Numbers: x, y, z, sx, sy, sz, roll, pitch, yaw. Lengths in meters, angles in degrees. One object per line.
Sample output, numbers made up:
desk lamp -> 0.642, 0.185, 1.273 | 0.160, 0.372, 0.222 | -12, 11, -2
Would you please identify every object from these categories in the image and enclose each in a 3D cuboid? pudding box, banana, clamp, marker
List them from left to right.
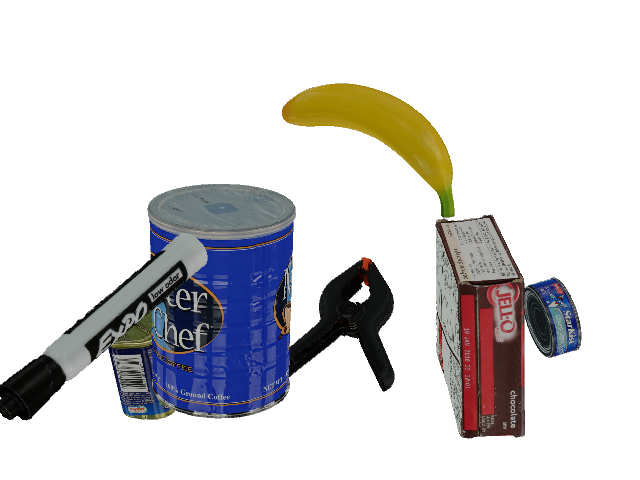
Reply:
marker -> -0.095, 0.037, 0.470 | 0.020, 0.020, 0.121 | 0, 33, 43
clamp -> 0.040, 0.088, 1.106 | 0.120, 0.171, 0.039 | 16, -40, 17
banana -> 0.042, -0.093, 0.892 | 0.198, 0.070, 0.037 | 35, 23, 33
pudding box -> 0.088, 0.044, 0.595 | 0.039, 0.090, 0.113 | -3, 19, -1

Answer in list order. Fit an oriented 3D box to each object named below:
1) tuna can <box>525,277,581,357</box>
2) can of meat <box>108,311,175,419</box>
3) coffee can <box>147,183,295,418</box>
tuna can -> 0.258, 0.087, 1.196 | 0.033, 0.086, 0.086 | -15, 2, -7
can of meat -> -0.157, 0.106, 0.994 | 0.057, 0.084, 0.102 | -3, 25, 9
coffee can -> -0.071, 0.041, 0.765 | 0.103, 0.140, 0.103 | 2, 20, -1
